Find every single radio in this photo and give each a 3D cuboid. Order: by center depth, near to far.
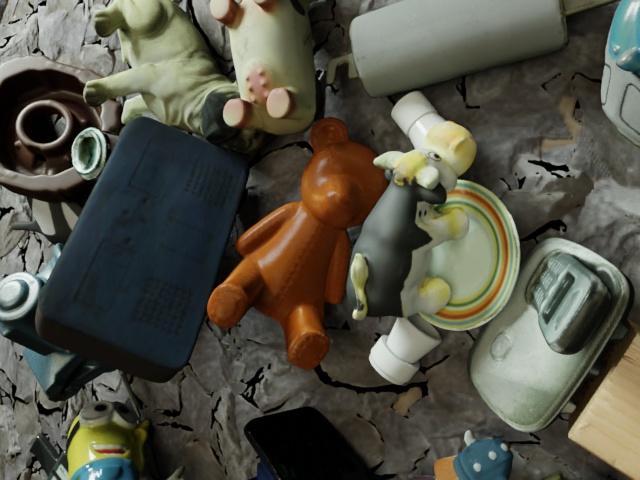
[{"bbox_3d":[-0.159,0.003,0.504,0.073,0.131,0.229,-40,32,52],"label":"radio"}]

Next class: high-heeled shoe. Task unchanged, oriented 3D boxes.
[{"bbox_3d":[-0.343,-0.111,0.683,0.145,0.086,0.248,-5,89,19],"label":"high-heeled shoe"}]

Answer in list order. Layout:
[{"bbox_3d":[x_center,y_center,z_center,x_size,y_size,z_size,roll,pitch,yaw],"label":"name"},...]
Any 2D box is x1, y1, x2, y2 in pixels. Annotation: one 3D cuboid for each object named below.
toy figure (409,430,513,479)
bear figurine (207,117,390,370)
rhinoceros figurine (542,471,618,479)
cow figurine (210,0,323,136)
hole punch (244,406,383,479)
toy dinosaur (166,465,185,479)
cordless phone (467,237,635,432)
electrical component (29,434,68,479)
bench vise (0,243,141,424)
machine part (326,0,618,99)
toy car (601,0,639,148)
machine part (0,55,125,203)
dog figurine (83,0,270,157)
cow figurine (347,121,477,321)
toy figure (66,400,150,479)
[{"bbox_3d":[0.109,0.227,0.472,0.154,0.058,0.064,-45,79,14],"label":"toy figure"},{"bbox_3d":[-0.001,-0.003,0.493,0.120,0.132,0.195,32,110,-10],"label":"bear figurine"},{"bbox_3d":[0.204,0.249,0.416,0.190,0.073,0.112,-42,71,20],"label":"rhinoceros figurine"},{"bbox_3d":[-0.039,-0.195,0.508,0.086,0.127,0.194,-9,87,25],"label":"cow figurine"},{"bbox_3d":[-0.023,0.231,0.498,0.116,0.142,0.092,40,105,35],"label":"hole punch"},{"bbox_3d":[-0.166,0.482,0.522,0.105,0.198,0.471,-4,86,26],"label":"toy dinosaur"},{"bbox_3d":[0.161,0.076,0.377,0.089,0.184,0.146,32,103,18],"label":"cordless phone"},{"bbox_3d":[-0.311,0.294,0.678,0.119,0.047,0.074,36,104,22],"label":"electrical component"},{"bbox_3d":[-0.218,0.067,0.584,0.240,0.223,0.129,-39,52,-13],"label":"bench vise"},{"bbox_3d":[0.116,-0.178,0.460,0.243,0.079,0.079,-9,86,27],"label":"machine part"},{"bbox_3d":[0.264,-0.112,0.384,0.162,0.109,0.103,47,131,7],"label":"toy car"},{"bbox_3d":[-0.321,-0.129,0.638,0.179,0.056,0.179,1,75,-6],"label":"machine part"},{"bbox_3d":[-0.130,-0.186,0.578,0.191,0.121,0.172,11,98,11],"label":"dog figurine"},{"bbox_3d":[0.068,-0.015,0.439,0.068,0.098,0.167,31,118,46],"label":"cow figurine"},{"bbox_3d":[-0.243,0.260,0.594,0.089,0.082,0.180,-39,42,9],"label":"toy figure"}]
